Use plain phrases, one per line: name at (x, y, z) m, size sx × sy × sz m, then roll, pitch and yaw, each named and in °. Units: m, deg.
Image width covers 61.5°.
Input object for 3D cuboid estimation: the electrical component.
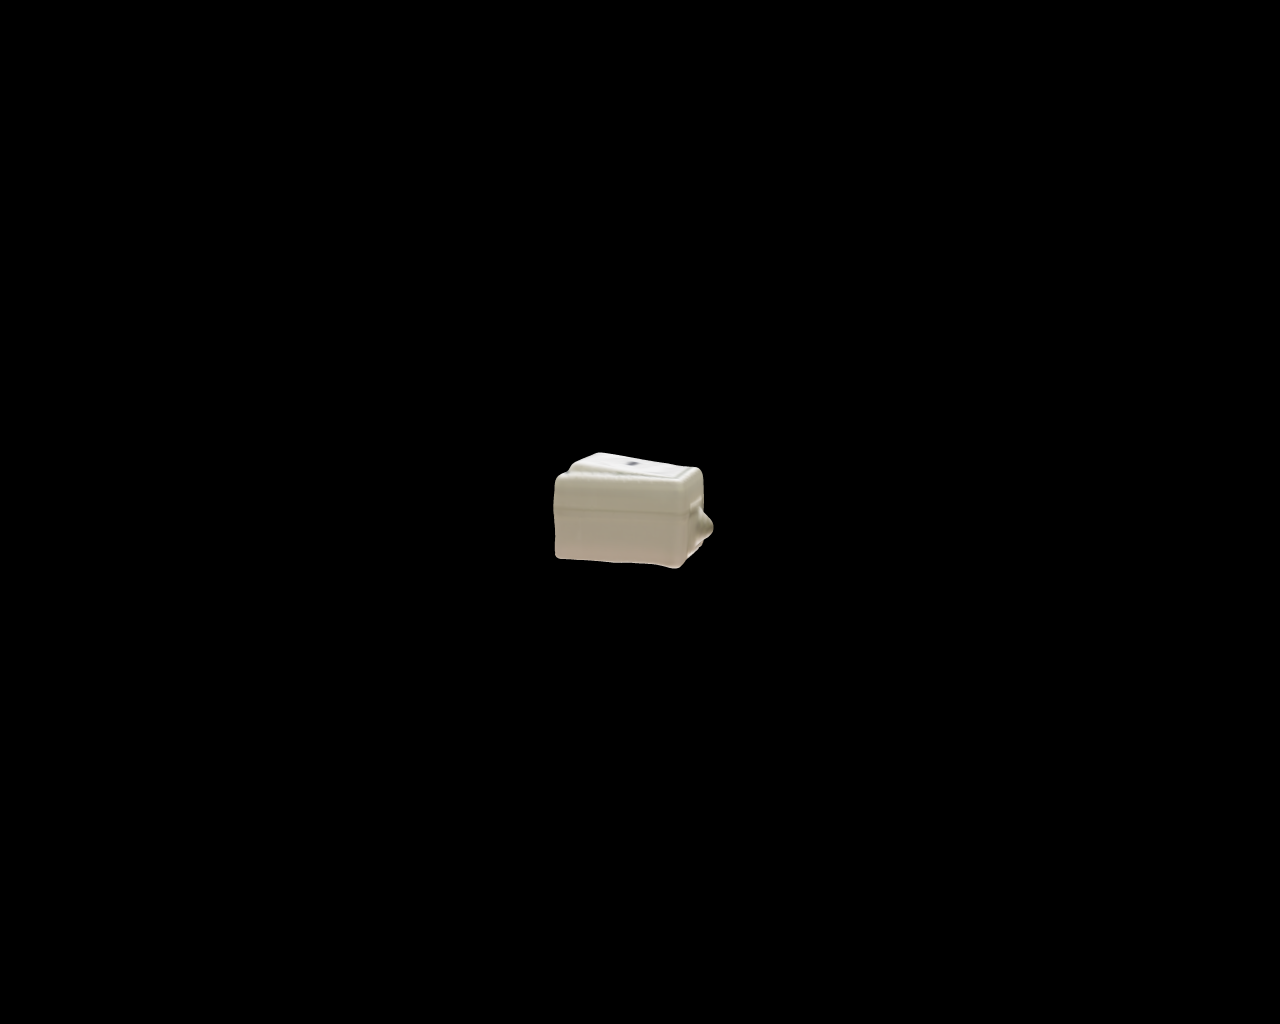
electrical component at (0.001, -0.003, 0.650) m, size 0.096 × 0.061 × 0.062 m, roll 3°, pitch 12°, yaw 16°
